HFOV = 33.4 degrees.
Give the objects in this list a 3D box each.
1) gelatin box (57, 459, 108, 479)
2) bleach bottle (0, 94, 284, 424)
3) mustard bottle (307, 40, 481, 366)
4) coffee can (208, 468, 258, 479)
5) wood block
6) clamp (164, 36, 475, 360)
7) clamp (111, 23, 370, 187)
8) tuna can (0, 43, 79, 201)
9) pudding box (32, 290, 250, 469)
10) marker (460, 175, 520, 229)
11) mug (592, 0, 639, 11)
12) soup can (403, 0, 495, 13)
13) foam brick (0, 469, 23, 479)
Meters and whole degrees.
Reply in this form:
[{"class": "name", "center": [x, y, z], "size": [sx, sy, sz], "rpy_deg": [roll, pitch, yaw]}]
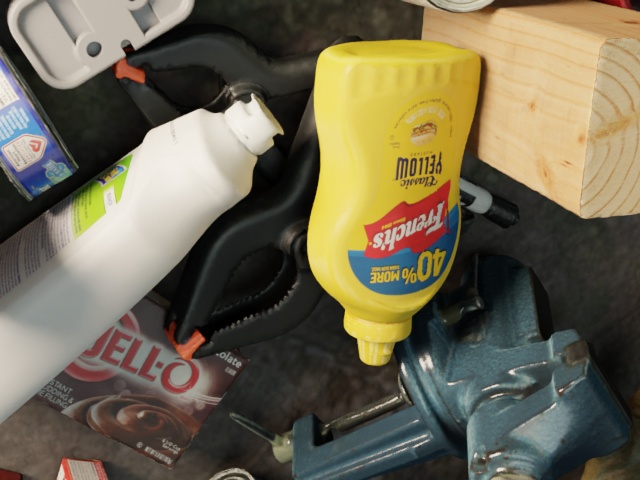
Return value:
[{"class": "gelatin box", "center": [-0.152, 0.193, 0.680], "size": [0.030, 0.089, 0.073], "rpy_deg": [11, 105, -26]}, {"class": "bleach bottle", "center": [-0.125, 0.009, 0.596], "size": [0.251, 0.102, 0.068], "rpy_deg": [-37, 124, 8]}, {"class": "mustard bottle", "center": [0.039, -0.016, 0.620], "size": [0.096, 0.058, 0.192], "rpy_deg": [-10, 114, -33]}, {"class": "coffee can", "center": [-0.024, 0.233, 0.732], "size": [0.140, 0.103, 0.103], "rpy_deg": [36, 95, -26]}, {"class": "wood block", "center": [0.138, -0.088, 0.613], "size": [0.090, 0.206, 0.090], "rpy_deg": [-4, 110, -17]}, {"class": "clamp", "center": [-0.004, 0.001, 0.661], "size": [0.210, 0.036, 0.164], "rpy_deg": [-47, 124, -1]}, {"class": "clamp", "center": [-0.046, -0.074, 0.650], "size": [0.171, 0.039, 0.120], "rpy_deg": [6, 105, -20]}, {"class": "tuna can", "center": [-0.168, -0.066, 0.583], "size": [0.033, 0.086, 0.086], "rpy_deg": [-32, 116, -7]}, {"class": "pudding box", "center": [-0.116, 0.080, 0.679], "size": [0.113, 0.039, 0.090], "rpy_deg": [34, 94, -26]}, {"class": "marker", "center": [0.087, -0.037, 0.718], "size": [0.121, 0.020, 0.020], "rpy_deg": [25, 99, -25]}, {"class": "mug", "center": [0.216, -0.184, 0.673], "size": [0.117, 0.082, 0.093], "rpy_deg": [-35, 116, -4]}, {"class": "soup can", "center": [0.063, -0.170, 0.615], "size": [0.068, 0.102, 0.068], "rpy_deg": [-6, 110, -17]}, {"class": "foam brick", "center": [-0.215, 0.179, 0.660], "size": [0.051, 0.078, 0.053], "rpy_deg": [22, 101, -23]}]
